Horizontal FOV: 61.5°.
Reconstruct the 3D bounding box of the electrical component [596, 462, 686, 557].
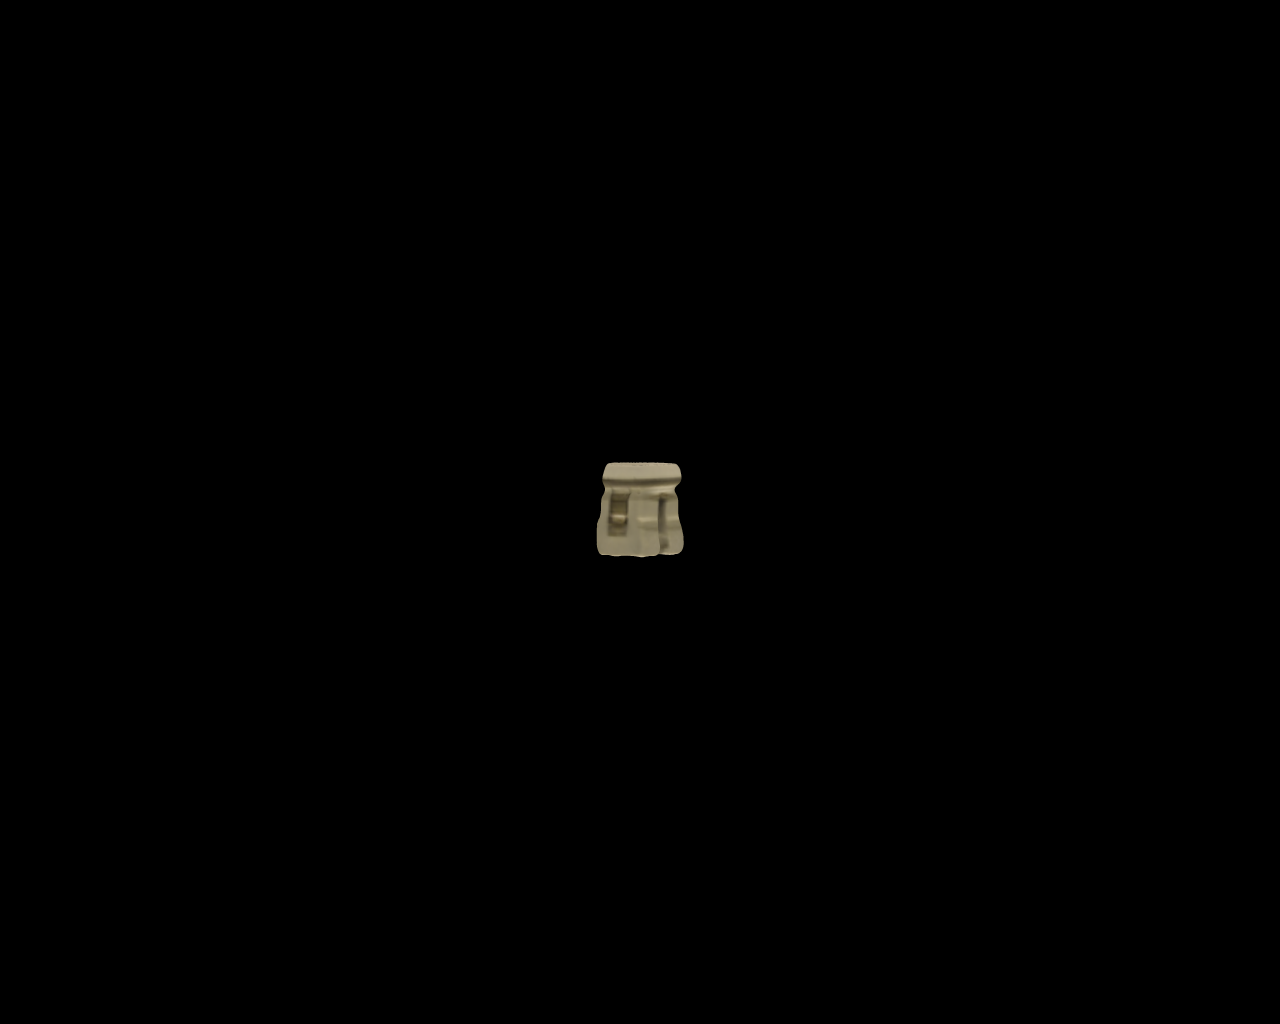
[{"bbox_3d":[0.001,-0.003,0.650,0.048,0.055,0.066,2,3,36],"label":"electrical component"}]
